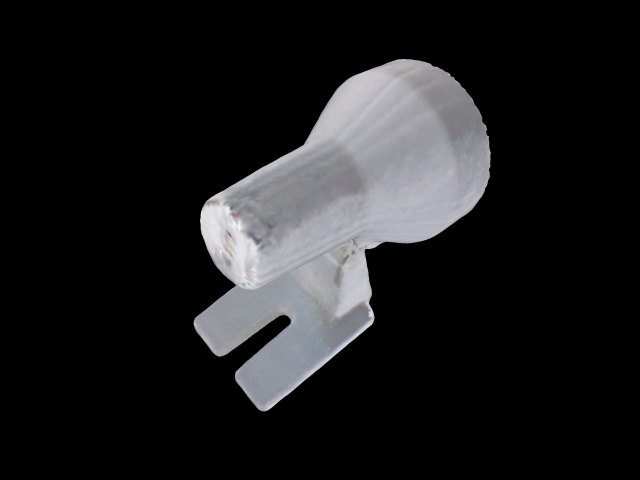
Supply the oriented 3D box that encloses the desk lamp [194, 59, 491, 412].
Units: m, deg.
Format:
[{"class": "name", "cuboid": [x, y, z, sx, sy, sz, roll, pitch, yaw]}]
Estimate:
[{"class": "desk lamp", "cuboid": [0.004, 0.001, 0.400, 0.203, 0.213, 0.117, -38, 68, -18]}]
